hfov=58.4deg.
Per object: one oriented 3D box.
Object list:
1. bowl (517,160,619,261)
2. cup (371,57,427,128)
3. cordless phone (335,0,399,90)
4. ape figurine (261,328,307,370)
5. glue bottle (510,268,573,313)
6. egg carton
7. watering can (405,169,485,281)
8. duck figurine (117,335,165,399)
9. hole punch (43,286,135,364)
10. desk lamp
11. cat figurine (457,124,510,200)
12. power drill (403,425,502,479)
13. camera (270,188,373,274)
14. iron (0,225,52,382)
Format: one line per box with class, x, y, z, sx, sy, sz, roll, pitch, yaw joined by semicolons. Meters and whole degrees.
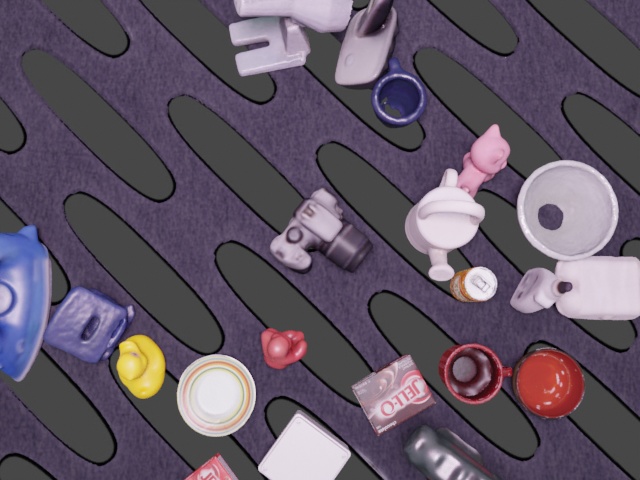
bowl;0.405;-0.046;0.967;0.167;0.074;0.167;0;83;0
cup;0.127;-0.241;0.977;0.091;0.095;0.118;-8;83;-1
cordless phone;0.082;-0.338;0.943;0.094;0.185;0.148;13;83;1
ape figurine;-0.063;0.174;0.928;0.078;0.092;0.076;39;85;4
glue bottle;0.355;0.078;0.902;0.037;0.173;0.078;33;84;4
egg carton;0.467;0.080;0.956;0.150;0.069;0.107;0;83;0
watering can;0.200;-0.026;0.903;0.101;0.194;0.173;-14;83;-2
duck figurine;-0.297;0.207;0.925;0.077;0.086;0.104;-16;84;-2
hole punch;-0.371;0.137;0.930;0.101;0.091;0.109;30;84;3
desk lamp;-0.054;-0.366;0.930;0.203;0.213;0.118;-13;83;-2
cat figurine;0.267;-0.123;0.953;0.067;0.118;0.128;36;84;4
power drill;0.221;0.355;0.851;0.229;0.208;0.076;36;84;4
camera;0.009;0.003;0.944;0.137;0.101;0.143;37;84;4
iron;-0.511;0.101;0.907;0.118;0.141;0.258;-6;83;-1
